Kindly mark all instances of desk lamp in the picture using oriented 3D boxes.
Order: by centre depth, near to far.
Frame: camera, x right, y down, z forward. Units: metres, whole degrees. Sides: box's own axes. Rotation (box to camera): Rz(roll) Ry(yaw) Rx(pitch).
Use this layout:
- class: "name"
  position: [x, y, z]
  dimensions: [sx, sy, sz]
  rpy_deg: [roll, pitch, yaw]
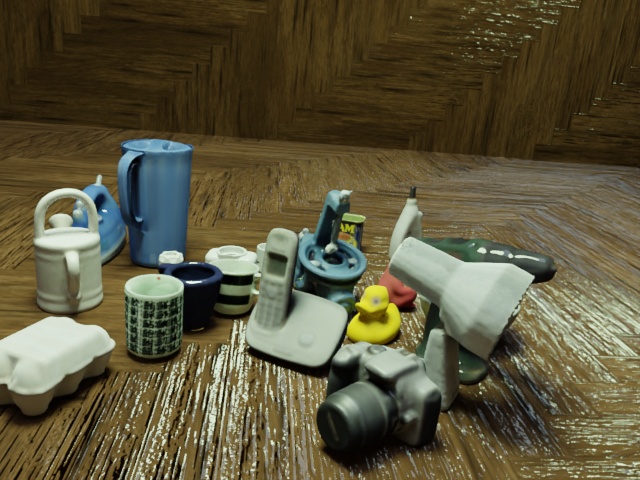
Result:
- class: "desk lamp"
  position: [0.156, 0.111, 0.746]
  dimensions: [0.202, 0.213, 0.118]
  rpy_deg: [15, 20, 27]

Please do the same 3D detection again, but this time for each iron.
- class: "iron"
  position: [-0.462, -0.037, 1.144]
  dimensions: [0.119, 0.141, 0.258]
  rpy_deg: [2, 18, -10]

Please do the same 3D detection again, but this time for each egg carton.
- class: "egg carton"
  position: [-0.339, 0.152, 0.716]
  dimensions: [0.107, 0.069, 0.150]
  rpy_deg: [11, 19, 17]

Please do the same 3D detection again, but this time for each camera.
- class: "camera"
  position: [0.054, 0.183, 0.681]
  dimensions: [0.137, 0.101, 0.142]
  rpy_deg: [-12, 24, -42]

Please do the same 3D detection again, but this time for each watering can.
- class: "watering can"
  position: [-0.413, 0.009, 0.929]
  dimensions: [0.172, 0.194, 0.101]
  rpy_deg: [18, 22, 35]

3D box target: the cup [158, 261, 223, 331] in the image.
- class: "cup"
  position: [-0.211, 0.089, 0.905]
  dimensions: [0.117, 0.095, 0.092]
  rpy_deg: [15, 20, 27]

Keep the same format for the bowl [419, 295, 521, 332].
- class: "bowl"
  position: [0.242, 0.125, 0.955]
  dimensions: [0.167, 0.075, 0.167]
  rpy_deg: [5, 18, -1]

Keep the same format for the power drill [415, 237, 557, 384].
- class: "power drill"
  position: [0.210, 0.093, 0.828]
  dimensions: [0.228, 0.208, 0.076]
  rpy_deg: [19, 23, 37]

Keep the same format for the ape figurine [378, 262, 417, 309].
- class: "ape figurine"
  position: [0.140, 0.076, 1.046]
  dimensions: [0.076, 0.092, 0.077]
  rpy_deg: [1, 19, -13]

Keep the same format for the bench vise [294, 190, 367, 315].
- class: "bench vise"
  position: [0.000, 0.005, 1.017]
  dimensions: [0.122, 0.220, 0.206]
  rpy_deg: [-10, 24, -39]

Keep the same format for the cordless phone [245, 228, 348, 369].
- class: "cordless phone"
  position: [-0.030, 0.083, 0.828]
  dimensions: [0.147, 0.185, 0.094]
  rpy_deg: [13, 19, 21]

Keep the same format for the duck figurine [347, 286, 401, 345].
- class: "duck figurine"
  position: [0.091, 0.114, 0.925]
  dimensions: [0.105, 0.086, 0.077]
  rpy_deg: [-13, 25, -44]

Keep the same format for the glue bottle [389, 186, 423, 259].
- class: "glue bottle"
  position: [0.198, -0.036, 1.276]
  dimensions: [0.078, 0.173, 0.037]
  rpy_deg: [-8, 22, -34]
